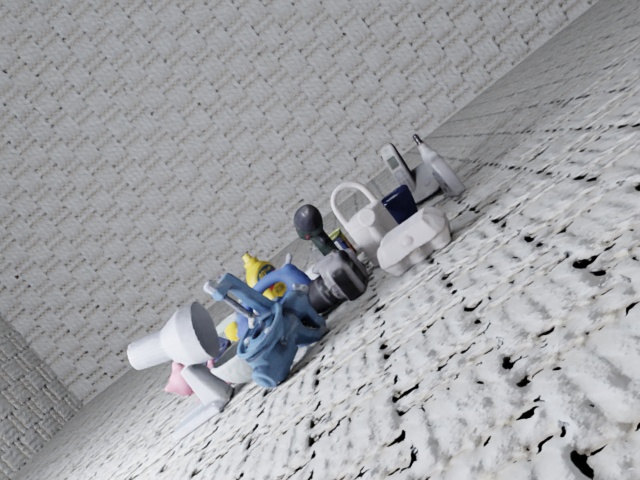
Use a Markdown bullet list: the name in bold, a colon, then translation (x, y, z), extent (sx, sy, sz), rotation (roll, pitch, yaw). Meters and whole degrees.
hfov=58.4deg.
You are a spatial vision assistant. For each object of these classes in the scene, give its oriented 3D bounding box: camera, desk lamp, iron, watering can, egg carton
- **camera**: translation (0.021, 0.086, 1.219), extent (0.136, 0.101, 0.143), rotation (-37, 6, 14)
- **desk lamp**: translation (-0.270, 0.257, 1.156), extent (0.203, 0.213, 0.118), rotation (-38, 6, 9)
- **iron**: translation (-0.115, 0.155, 1.325), extent (0.258, 0.141, 0.118), rotation (-40, 6, -7)
- **watering can**: translation (0.105, -0.045, 1.251), extent (0.101, 0.194, 0.172), rotation (-41, 7, -19)
- **egg carton**: translation (0.176, 0.002, 1.076), extent (0.150, 0.069, 0.107), rotation (-36, 7, 21)

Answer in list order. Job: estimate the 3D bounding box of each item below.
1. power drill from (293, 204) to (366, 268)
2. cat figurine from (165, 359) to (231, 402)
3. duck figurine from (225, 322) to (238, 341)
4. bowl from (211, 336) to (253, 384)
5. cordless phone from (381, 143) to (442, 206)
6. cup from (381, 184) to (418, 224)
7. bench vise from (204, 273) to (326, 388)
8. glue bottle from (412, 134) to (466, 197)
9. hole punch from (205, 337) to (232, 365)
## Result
- **power drill**: translation (0.012, 0.005, 1.359), extent (0.076, 0.208, 0.229), rotation (-40, 6, -9)
- **cat figurine**: translation (-0.278, 0.308, 1.279), extent (0.128, 0.118, 0.067), rotation (-41, 7, -17)
- **duck figurine**: translation (-0.205, 0.248, 1.437), extent (0.077, 0.086, 0.105), rotation (-32, 9, 46)
- **bowl**: translation (-0.135, 0.236, 1.163), extent (0.167, 0.075, 0.167), rotation (-38, 6, 5)
- **cordless phone**: translation (0.248, -0.193, 1.529), extent (0.147, 0.185, 0.094), rotation (-32, 9, 47)
- **cup**: translation (0.186, -0.063, 1.366), extent (0.118, 0.095, 0.091), rotation (-40, 6, -12)
- **bench vise**: translation (-0.107, 0.135, 1.057), extent (0.121, 0.220, 0.208), rotation (-35, 7, 28)
- **glue bottle**: translation (0.271, -0.178, 1.339), extent (0.037, 0.173, 0.078), rotation (-39, 6, -1)
- **hole punch**: translation (-0.283, 0.299, 1.501), extent (0.109, 0.091, 0.101), rotation (-43, 8, -36)
